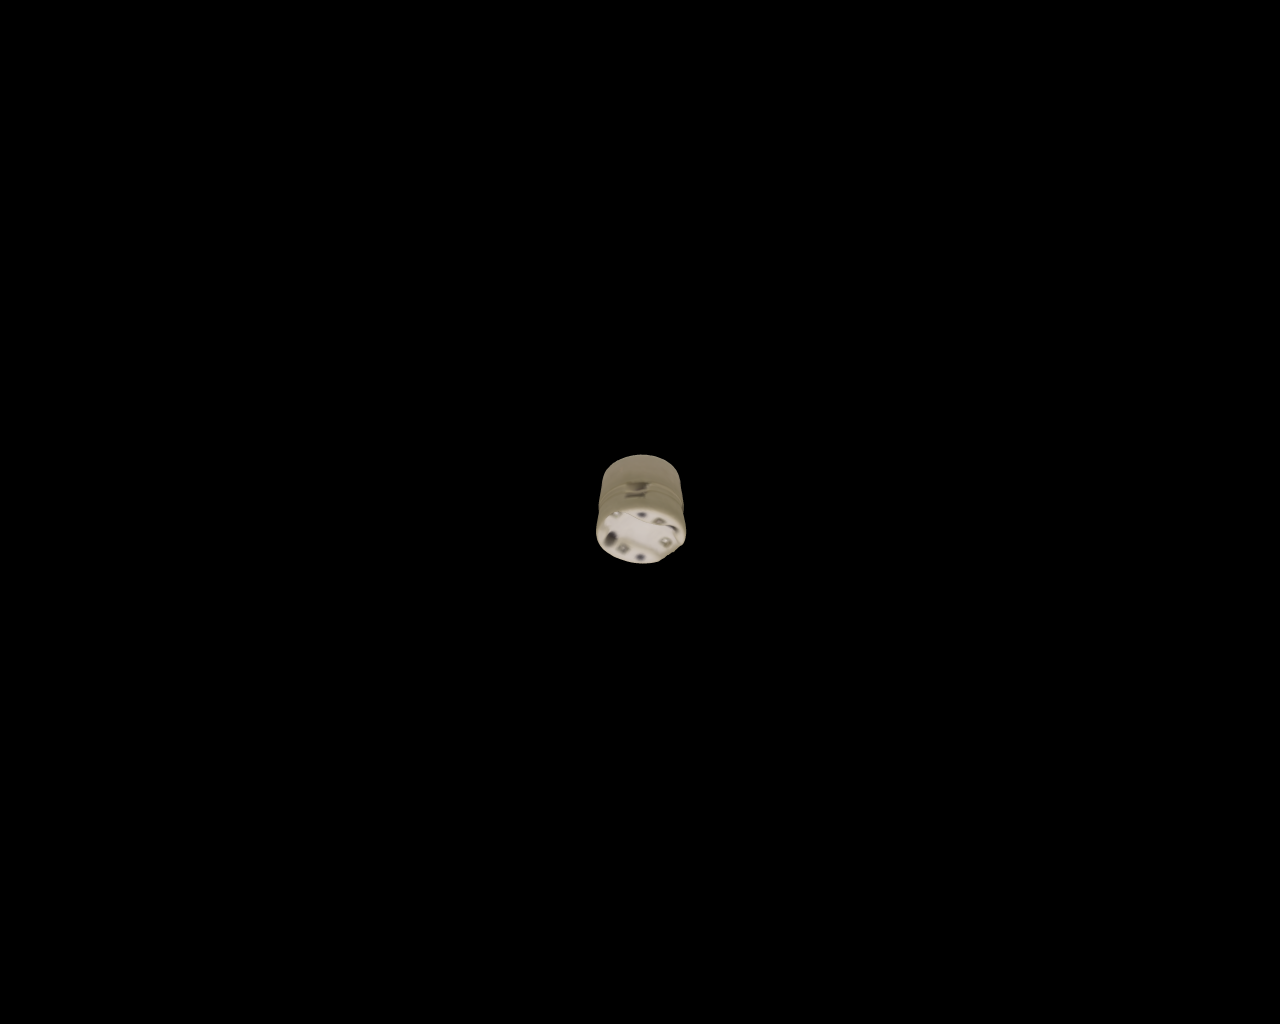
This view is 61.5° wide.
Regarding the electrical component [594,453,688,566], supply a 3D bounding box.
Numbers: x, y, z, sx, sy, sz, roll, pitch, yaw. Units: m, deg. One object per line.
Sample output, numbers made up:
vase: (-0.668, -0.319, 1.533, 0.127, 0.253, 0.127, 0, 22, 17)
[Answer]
electrical component: (0.001, -0.003, 0.650, 0.055, 0.047, 0.055, 0, -41, 0)
